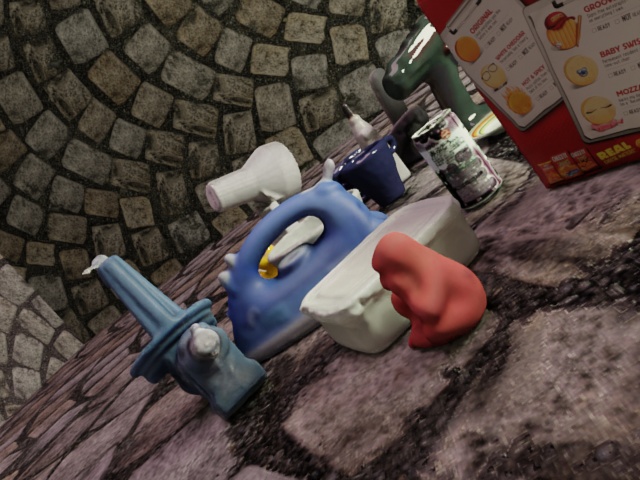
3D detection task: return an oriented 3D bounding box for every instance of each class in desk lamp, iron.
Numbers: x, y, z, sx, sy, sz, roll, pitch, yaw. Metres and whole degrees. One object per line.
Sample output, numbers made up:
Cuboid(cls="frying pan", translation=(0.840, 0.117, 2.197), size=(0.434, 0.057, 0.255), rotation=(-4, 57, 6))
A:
Cuboid(cls="desk lamp", translation=(-0.103, -0.058, 1.098), size=(0.203, 0.213, 0.117), rotation=(-45, 12, -30))
Cuboid(cls="iron", translation=(-0.035, 0.028, 0.689), size=(0.258, 0.141, 0.118), rotation=(-38, 10, 3))

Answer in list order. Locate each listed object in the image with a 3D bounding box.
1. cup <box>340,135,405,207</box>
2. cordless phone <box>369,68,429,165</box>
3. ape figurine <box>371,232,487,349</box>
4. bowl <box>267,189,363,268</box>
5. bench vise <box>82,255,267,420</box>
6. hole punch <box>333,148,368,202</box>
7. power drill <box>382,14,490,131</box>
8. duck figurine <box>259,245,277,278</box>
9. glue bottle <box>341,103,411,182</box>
Cuboid(cls="cup", translation=(0.103, -0.111, 0.946), size=(0.118, 0.095, 0.091), rotation=(-44, 12, -26))
Cuboid(cls="cordless phone", translation=(0.138, -0.237, 1.117), size=(0.094, 0.185, 0.148), rotation=(-29, 14, 41))
Cuboid(cls="ape figurine", translation=(0.073, 0.034, 0.426), size=(0.076, 0.092, 0.078), rotation=(-36, 11, 15))
Cuboid(cls="bowl", translation=(0.008, 0.003, 0.839), size=(0.167, 0.075, 0.167), rotation=(-37, 10, 8))
Cuboid(cls="bench vise", translation=(-0.161, 0.089, 0.641), size=(0.207, 0.220, 0.122), rotation=(-28, 15, 45))
Cuboid(cls="hole punch", translation=(0.065, -0.121, 1.134), size=(0.109, 0.091, 0.101), rotation=(-42, 11, -18))
Cuboid(cls="power drill", translation=(0.222, -0.285, 0.968), size=(0.230, 0.208, 0.075), rotation=(-42, 11, -16))
Cuboid(cls="duck figurine", translation=(-0.080, 0.043, 0.943), size=(0.104, 0.086, 0.078), rotation=(-27, 16, 48))
Cuboid(cls="glue bottle", translation=(0.094, -0.175, 1.034), size=(0.037, 0.173, 0.078), rotation=(-40, 11, -8))
